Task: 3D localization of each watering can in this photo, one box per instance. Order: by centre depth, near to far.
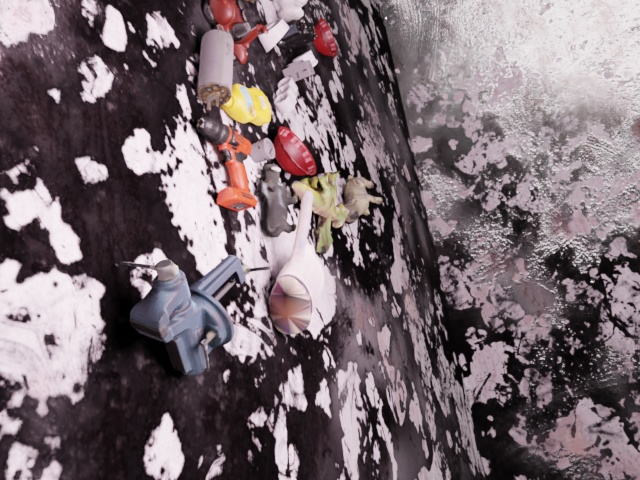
[{"bbox_3d":[-0.050,0.073,1.227,0.228,0.104,0.341,-61,151,-63],"label":"watering can"}]

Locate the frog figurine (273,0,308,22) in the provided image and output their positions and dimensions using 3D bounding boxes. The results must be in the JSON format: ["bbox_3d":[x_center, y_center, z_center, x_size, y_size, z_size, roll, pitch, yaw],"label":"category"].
[{"bbox_3d":[-0.095,-0.791,1.713,0.157,0.137,0.125,45,53,-50],"label":"frog figurine"}]

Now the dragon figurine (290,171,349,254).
[{"bbox_3d":[0.005,-0.077,1.522,0.414,0.122,0.241,-29,111,-66],"label":"dragon figurine"}]
